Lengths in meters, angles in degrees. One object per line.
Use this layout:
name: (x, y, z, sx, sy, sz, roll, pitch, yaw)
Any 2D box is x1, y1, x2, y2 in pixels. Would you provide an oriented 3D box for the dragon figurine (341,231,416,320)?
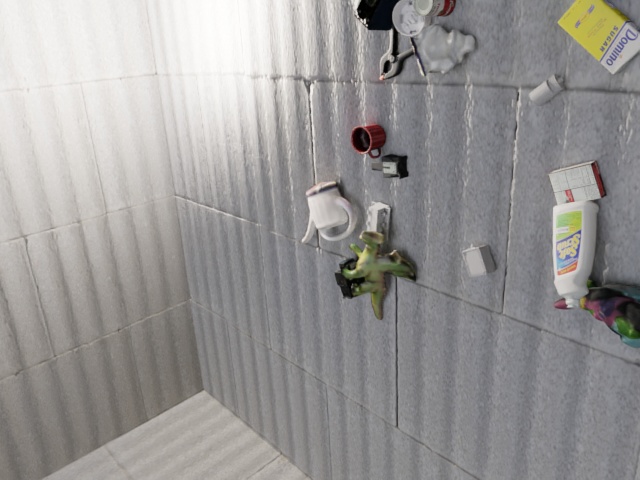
dragon figurine: (0.220, 0.125, 1.791, 0.242, 0.125, 0.404, -7, 124, 41)

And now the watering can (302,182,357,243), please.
watering can: (0.006, -0.098, 1.949, 0.345, 0.105, 0.224, -15, 93, 51)

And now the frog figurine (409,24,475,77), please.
frog figurine: (0.339, -0.529, 1.411, 0.159, 0.122, 0.138, -18, 83, 15)
